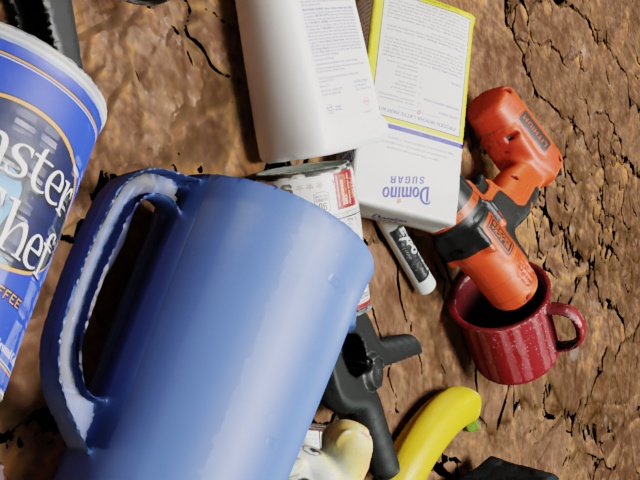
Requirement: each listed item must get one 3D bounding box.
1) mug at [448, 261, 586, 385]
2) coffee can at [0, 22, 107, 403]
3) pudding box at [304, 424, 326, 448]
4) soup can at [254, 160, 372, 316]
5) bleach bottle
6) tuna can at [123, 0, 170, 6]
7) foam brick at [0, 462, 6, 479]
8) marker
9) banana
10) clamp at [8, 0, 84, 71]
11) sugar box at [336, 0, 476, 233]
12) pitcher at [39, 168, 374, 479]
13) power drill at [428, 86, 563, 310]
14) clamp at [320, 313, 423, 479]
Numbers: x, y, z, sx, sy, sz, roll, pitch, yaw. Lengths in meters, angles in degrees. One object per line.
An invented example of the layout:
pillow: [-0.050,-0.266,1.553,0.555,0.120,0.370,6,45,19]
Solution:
mug: [0.181,0.077,0.962,0.093,0.117,0.081,-64,143,-41]
coffee can: [-0.162,-0.012,0.457,0.102,0.103,0.140,42,55,-47]
pudding box: [-0.015,0.181,0.728,0.089,0.039,0.113,18,75,-54]
soup can: [-0.005,0.001,0.725,0.068,0.069,0.102,-20,105,-55]
bleach bottle: [-0.018,-0.183,0.721,0.102,0.068,0.251,-21,104,-56]
tuna can: [-0.095,-0.174,0.581,0.033,0.086,0.086,-50,128,-47]
foam brick: [-0.182,0.130,0.467,0.078,0.051,0.053,-13,99,-56]
marker: [0.064,0.000,0.873,0.121,0.020,0.020,57,44,-38]
banana: [0.096,0.171,0.896,0.197,0.037,0.069,-29,113,-53]
clamp: [-0.170,-0.148,0.511,0.210,0.036,0.164,58,44,-40]
sugar box: [0.065,-0.101,0.825,0.093,0.048,0.176,13,78,-22]
pitcher: [-0.075,0.089,0.573,0.145,0.149,0.242,98,11,-65]
power drill: [0.141,-0.056,0.939,0.184,0.057,0.187,51,44,-19]
clamp: [0.029,0.109,0.798,0.171,0.039,0.120,34,53,-52]
